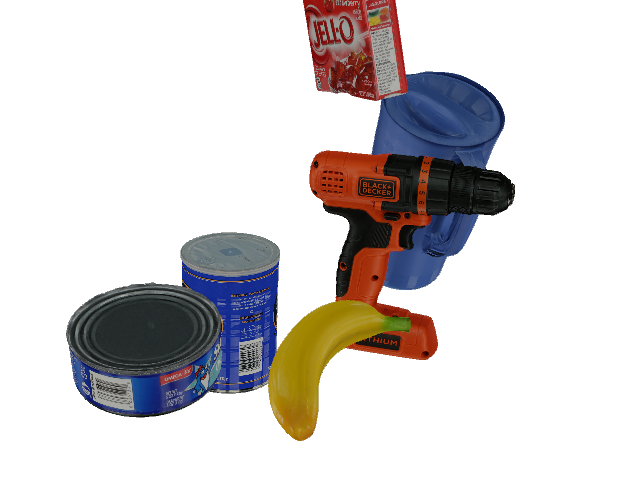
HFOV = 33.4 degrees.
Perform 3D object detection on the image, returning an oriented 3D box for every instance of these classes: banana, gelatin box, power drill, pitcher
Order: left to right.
[{"bbox_3d":[0.002,0.085,0.797,0.070,0.037,0.197,9,24,25],"label":"banana"},{"bbox_3d":[0.022,-0.140,0.749,0.030,0.073,0.089,-18,21,-24],"label":"gelatin box"},{"bbox_3d":[0.078,0.012,0.979,0.184,0.188,0.057,8,19,14],"label":"power drill"},{"bbox_3d":[0.115,-0.053,1.193,0.145,0.243,0.149,23,44,11],"label":"pitcher"}]

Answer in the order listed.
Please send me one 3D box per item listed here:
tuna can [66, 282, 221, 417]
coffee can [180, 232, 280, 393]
[{"bbox_3d":[-0.098,0.061,0.603,0.086,0.034,0.086,0,31,0],"label":"tuna can"},{"bbox_3d":[-0.095,0.075,1.122,0.103,0.140,0.103,2,22,-1],"label":"coffee can"}]
